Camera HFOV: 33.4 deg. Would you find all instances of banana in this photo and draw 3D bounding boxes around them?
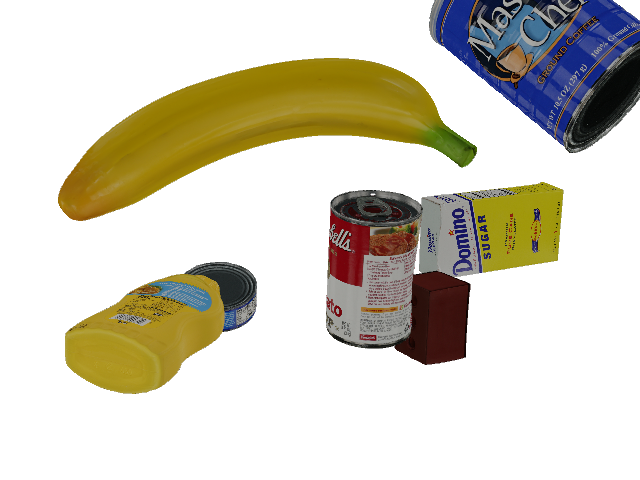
[{"bbox_3d":[-0.027,-0.054,0.503,0.197,0.037,0.070,-10,45,-13],"label":"banana"}]

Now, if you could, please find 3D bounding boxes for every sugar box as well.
[{"bbox_3d":[0.201,-0.012,1.255,0.175,0.093,0.048,-9,19,-28],"label":"sugar box"}]

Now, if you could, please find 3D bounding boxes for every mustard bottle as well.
[{"bbox_3d":[-0.142,0.074,0.972,0.096,0.058,0.191,9,20,19],"label":"mustard bottle"}]

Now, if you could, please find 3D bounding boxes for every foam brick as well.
[{"bbox_3d":[0.108,0.075,1.038,0.051,0.078,0.053,-9,18,-32],"label":"foam brick"}]

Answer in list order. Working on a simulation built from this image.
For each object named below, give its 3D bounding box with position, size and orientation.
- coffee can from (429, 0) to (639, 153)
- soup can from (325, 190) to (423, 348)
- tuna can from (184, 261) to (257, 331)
[{"bbox_3d":[0.164,-0.147,0.781,0.140,0.103,0.102,45,21,23],"label":"coffee can"},{"bbox_3d":[0.039,0.021,0.799,0.068,0.102,0.068,2,23,-1],"label":"soup can"},{"bbox_3d":[-0.112,0.062,1.171,0.086,0.034,0.086,2,35,-1],"label":"tuna can"}]
